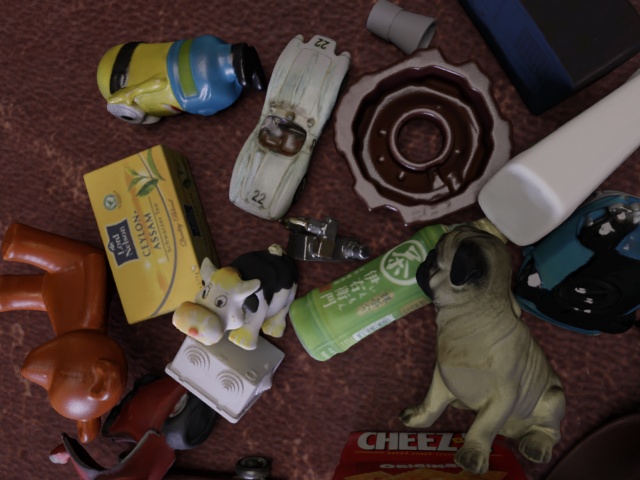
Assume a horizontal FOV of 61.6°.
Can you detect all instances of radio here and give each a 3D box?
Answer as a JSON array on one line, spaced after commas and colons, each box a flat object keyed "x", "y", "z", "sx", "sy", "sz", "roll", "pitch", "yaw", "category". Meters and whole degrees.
[{"x": 0.184, "y": -0.233, "z": 0.493, "sx": 0.073, "sy": 0.131, "sz": 0.229, "roll": -30, "pitch": 84, "yaw": 8, "category": "radio"}]

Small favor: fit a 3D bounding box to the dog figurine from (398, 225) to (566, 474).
[{"x": 0.164, "y": 0.085, "z": 0.481, "sx": 0.121, "sy": 0.172, "sz": 0.190, "roll": 17, "pitch": 103, "yaw": 47, "category": "dog figurine"}]

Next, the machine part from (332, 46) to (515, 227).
[{"x": 0.102, "y": -0.100, "z": 0.544, "sx": 0.179, "sy": 0.056, "sz": 0.179, "roll": 0, "pitch": 90, "yaw": 9, "category": "machine part"}]

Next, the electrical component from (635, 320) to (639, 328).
[{"x": 0.337, "y": 0.130, "z": 0.490, "sx": 0.048, "sy": 0.075, "sz": 0.119, "roll": -11, "pitch": 90, "yaw": 9, "category": "electrical component"}]

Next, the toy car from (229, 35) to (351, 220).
[{"x": -0.032, "y": -0.119, "z": 0.567, "sx": 0.074, "sy": 0.056, "sz": 0.201, "roll": 24, "pitch": 94, "yaw": 10, "category": "toy car"}]

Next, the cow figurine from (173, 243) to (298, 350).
[{"x": -0.070, "y": 0.049, "z": 0.515, "sx": 0.068, "sy": 0.167, "sz": 0.098, "roll": 25, "pitch": 95, "yaw": 15, "category": "cow figurine"}]

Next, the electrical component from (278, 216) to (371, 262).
[{"x": -0.001, "y": -0.002, "z": 0.543, "sx": 0.078, "sy": 0.102, "sz": 0.045, "roll": 1, "pitch": 92, "yaw": -16, "category": "electrical component"}]

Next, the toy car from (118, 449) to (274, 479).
[{"x": -0.137, "y": 0.279, "z": 0.582, "sx": 0.202, "sy": 0.053, "sz": 0.089, "roll": 1, "pitch": 86, "yaw": 11, "category": "toy car"}]

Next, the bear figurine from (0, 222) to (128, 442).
[{"x": -0.262, "y": 0.092, "z": 0.539, "sx": 0.120, "sy": 0.132, "sz": 0.196, "roll": -56, "pitch": 35, "yaw": 35, "category": "bear figurine"}]

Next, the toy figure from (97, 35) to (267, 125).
[{"x": -0.151, "y": -0.176, "z": 0.578, "sx": 0.180, "sy": 0.082, "sz": 0.089, "roll": -8, "pitch": 69, "yaw": 17, "category": "toy figure"}]

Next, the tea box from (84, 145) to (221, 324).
[{"x": -0.176, "y": -0.005, "z": 0.585, "sx": 0.098, "sy": 0.068, "sz": 0.169, "roll": -21, "pitch": 86, "yaw": 9, "category": "tea box"}]

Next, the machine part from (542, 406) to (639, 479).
[{"x": 0.253, "y": 0.235, "z": 0.436, "sx": 0.087, "sy": 0.201, "sz": 0.201, "roll": 43, "pitch": 96, "yaw": 12, "category": "machine part"}]

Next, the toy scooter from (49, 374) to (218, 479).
[{"x": -0.201, "y": 0.208, "z": 0.558, "sx": 0.135, "sy": 0.075, "sz": 0.184, "roll": 13, "pitch": 49, "yaw": 27, "category": "toy scooter"}]

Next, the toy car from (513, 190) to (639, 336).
[{"x": 0.251, "y": 0.009, "z": 0.486, "sx": 0.109, "sy": 0.161, "sz": 0.103, "roll": 20, "pitch": 50, "yaw": 2, "category": "toy car"}]
